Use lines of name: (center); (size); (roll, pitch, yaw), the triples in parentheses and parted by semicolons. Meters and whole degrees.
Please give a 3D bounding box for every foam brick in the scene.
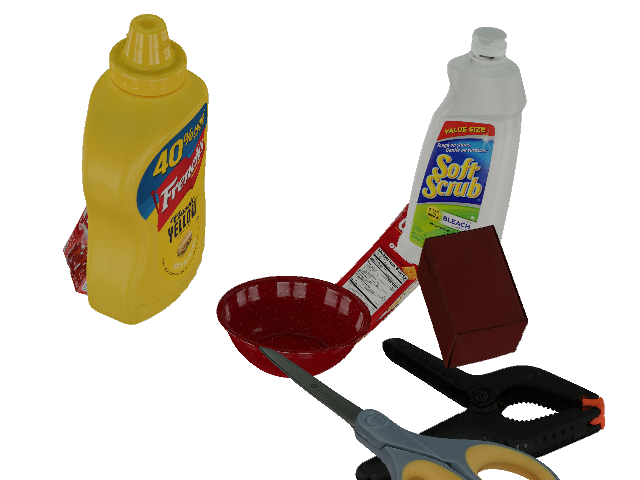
foam brick: (0.102, 0.038, 0.728); (0.051, 0.078, 0.053); (-10, -30, -8)

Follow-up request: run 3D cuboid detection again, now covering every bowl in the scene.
bowl: (-0.029, 0.097, 1.123); (0.162, 0.055, 0.162); (3, 26, -2)

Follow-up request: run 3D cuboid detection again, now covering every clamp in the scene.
clamp: (0.134, 0.154, 0.918); (0.210, 0.036, 0.164); (3, 42, 21)

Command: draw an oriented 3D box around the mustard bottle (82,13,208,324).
mustard bottle: (-0.100, -0.045, 0.618); (0.058, 0.192, 0.096); (23, 46, 15)

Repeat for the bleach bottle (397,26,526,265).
bleach bottle: (0.136, -0.083, 1.013); (0.103, 0.251, 0.068); (23, 40, 25)

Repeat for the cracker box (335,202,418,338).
cracker box: (0.094, 0.024, 1.269); (0.214, 0.072, 0.163); (-49, -9, 34)

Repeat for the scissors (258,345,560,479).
scissors: (0.049, 0.101, 0.567); (0.096, 0.016, 0.202); (-6, 28, -26)

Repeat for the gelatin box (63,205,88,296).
gelatin box: (-0.178, -0.002, 0.869); (0.030, 0.073, 0.089); (24, 13, -28)
